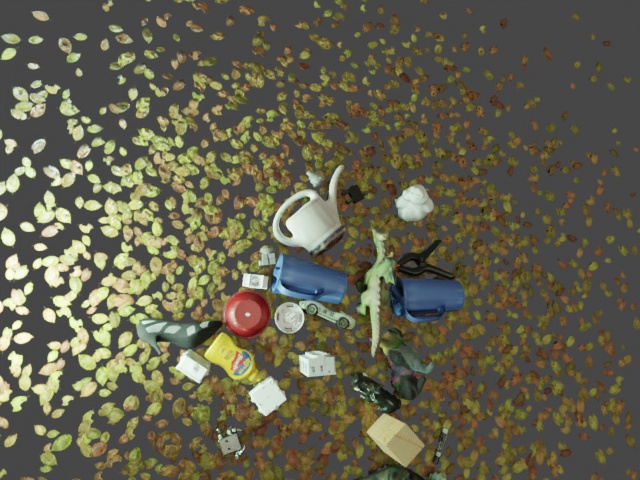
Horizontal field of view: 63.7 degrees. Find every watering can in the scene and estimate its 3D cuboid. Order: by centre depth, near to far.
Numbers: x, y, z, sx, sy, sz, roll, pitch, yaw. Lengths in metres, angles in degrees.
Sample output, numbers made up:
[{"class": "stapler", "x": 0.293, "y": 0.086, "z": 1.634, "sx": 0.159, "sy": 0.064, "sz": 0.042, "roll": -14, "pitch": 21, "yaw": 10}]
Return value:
[{"class": "watering can", "x": 0.005, "y": -0.090, "z": 1.783, "sx": 0.350, "sy": 0.103, "sz": 0.224, "roll": -39, "pitch": 89, "yaw": -10}]

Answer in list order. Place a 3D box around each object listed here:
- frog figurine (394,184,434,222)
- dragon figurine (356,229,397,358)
[{"class": "frog figurine", "x": 0.344, "y": -0.131, "z": 1.840, "sx": 0.137, "sy": 0.158, "sz": 0.124, "roll": 14, "pitch": 79, "yaw": -9}, {"class": "dragon figurine", "x": 0.199, "y": 0.150, "z": 1.687, "sx": 0.122, "sy": 0.237, "sz": 0.420, "roll": 3, "pitch": 56, "yaw": -7}]
